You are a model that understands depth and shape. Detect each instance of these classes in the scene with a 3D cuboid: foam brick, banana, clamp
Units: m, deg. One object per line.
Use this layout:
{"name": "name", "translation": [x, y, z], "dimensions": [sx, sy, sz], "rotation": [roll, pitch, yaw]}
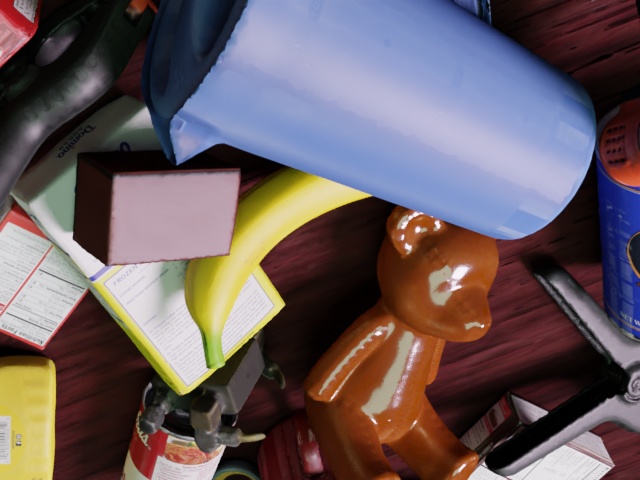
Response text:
{"name": "foam brick", "translation": [-0.092, -0.020, 0.594], "dimensions": [0.078, 0.053, 0.051], "rotation": [-5, 109, -33]}
{"name": "banana", "translation": [-0.017, -0.011, 0.657], "dimensions": [0.197, 0.037, 0.069], "rotation": [-42, 113, -16]}
{"name": "clamp", "translation": [-0.154, -0.070, 0.569], "dimensions": [0.171, 0.120, 0.039], "rotation": [-41, 136, 7]}
{"name": "clamp", "translation": [0.227, 0.093, 0.803], "dimensions": [0.209, 0.036, 0.164], "rotation": [-2, 110, -21]}

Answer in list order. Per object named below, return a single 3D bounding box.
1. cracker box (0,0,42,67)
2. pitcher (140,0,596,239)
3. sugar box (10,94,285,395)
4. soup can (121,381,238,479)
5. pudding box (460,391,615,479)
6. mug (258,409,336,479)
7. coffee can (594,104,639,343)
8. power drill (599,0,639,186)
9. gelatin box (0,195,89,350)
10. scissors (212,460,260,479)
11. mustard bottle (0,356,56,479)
{"name": "cracker box", "translation": [-0.273, -0.132, 0.528], "dimensions": [0.164, 0.072, 0.213], "rotation": [-37, 123, 14]}
{"name": "pitcher", "translation": [0.038, -0.096, 0.592], "dimensions": [0.242, 0.145, 0.149], "rotation": [21, 137, -28]}
{"name": "sugar box", "translation": [-0.102, 0.006, 0.660], "dimensions": [0.093, 0.048, 0.176], "rotation": [-42, 124, -16]}
{"name": "soup can", "translation": [-0.104, 0.154, 0.769], "dimensions": [0.068, 0.068, 0.102], "rotation": [8, 123, -17]}
{"name": "pudding box", "translation": [0.166, 0.181, 0.863], "dimensions": [0.113, 0.039, 0.090], "rotation": [27, 115, -29]}
{"name": "mug", "translation": [-0.005, 0.175, 0.795], "dimensions": [0.093, 0.081, 0.117], "rotation": [-15, 127, -1]}
{"name": "coffee can", "translation": [0.235, -0.013, 0.699], "dimensions": [0.103, 0.103, 0.140], "rotation": [-15, 127, -1]}
{"name": "power drill", "translation": [0.205, -0.124, 0.546], "dimensions": [0.057, 0.185, 0.187], "rotation": [2, 86, -21]}
{"name": "gelatin box", "translation": [-0.186, 0.020, 0.680], "dimensions": [0.073, 0.030, 0.089], "rotation": [29, 115, -29]}
{"name": "scissors", "translation": [-0.044, 0.238, 0.873], "dimensions": [0.201, 0.016, 0.096], "rotation": [35, 112, -30]}
{"name": "mustard bottle", "translation": [-0.276, 0.126, 0.712], "dimensions": [0.191, 0.058, 0.096], "rotation": [1, 99, -12]}
